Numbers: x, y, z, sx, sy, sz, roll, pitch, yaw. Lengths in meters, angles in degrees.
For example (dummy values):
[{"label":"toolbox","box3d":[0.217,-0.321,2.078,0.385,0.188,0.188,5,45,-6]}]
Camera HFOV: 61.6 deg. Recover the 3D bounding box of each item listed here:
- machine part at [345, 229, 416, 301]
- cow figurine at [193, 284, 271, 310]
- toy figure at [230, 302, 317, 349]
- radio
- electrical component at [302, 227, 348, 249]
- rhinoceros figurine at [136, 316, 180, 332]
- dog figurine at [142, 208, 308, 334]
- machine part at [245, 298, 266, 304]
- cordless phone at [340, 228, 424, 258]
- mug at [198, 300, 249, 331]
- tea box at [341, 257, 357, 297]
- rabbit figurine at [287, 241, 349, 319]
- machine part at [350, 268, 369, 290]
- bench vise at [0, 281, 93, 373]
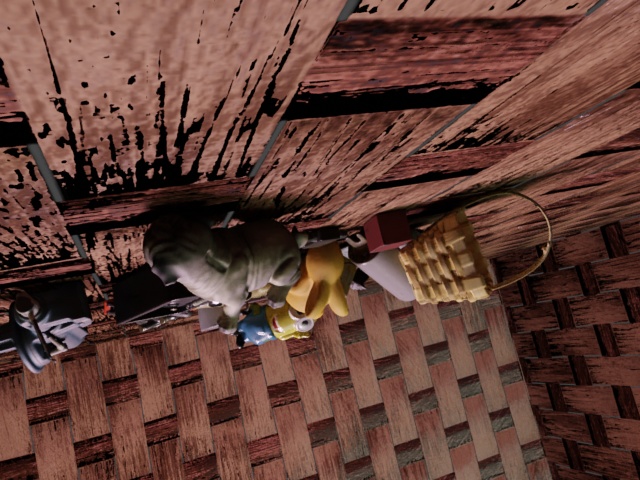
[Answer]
[{"label":"machine part","box3d":[0.129,0.048,0.995,0.079,0.079,0.243,-19,140,33]},{"label":"cow figurine","box3d":[-0.158,0.087,1.049,0.127,0.085,0.195,-11,173,28]},{"label":"toy figure","box3d":[-0.092,0.160,1.097,0.180,0.089,0.082,-20,127,7]},{"label":"radio","box3d":[-0.236,0.078,0.875,0.131,0.073,0.230,-5,169,-42]},{"label":"electrical component","box3d":[-0.002,-0.003,0.883,0.094,0.021,0.063,-8,170,-37]},{"label":"rhinoceros figurine","box3d":[-0.375,0.161,1.255,0.190,0.073,0.112,-23,178,42]},{"label":"dog figurine","box3d":[-0.095,0.007,0.604,0.172,0.121,0.190,-45,160,-16]},{"label":"machine part","box3d":[-0.194,0.129,1.347,0.179,0.056,0.179,-12,171,-2]},{"label":"cordless phone","box3d":[0.134,0.016,1.068,0.147,0.089,0.184,-19,155,35]},{"label":"mug","box3d":[-0.211,0.128,1.136,0.110,0.107,0.081,-17,173,-5]},{"label":"tea box","box3d":[-0.015,0.088,1.163,0.170,0.068,0.098,-19,-150,34]},{"label":"rabbit figurine","box3d":[-0.010,0.066,0.980,0.122,0.162,0.173,1,148,-24]},{"label":"machine part","box3d":[0.105,0.056,1.200,0.084,0.039,0.139,-14,-149,47]},{"label":"bench vise","box3d":[-0.468,0.146,0.820,0.241,0.129,0.223,-18,174,-14]}]
